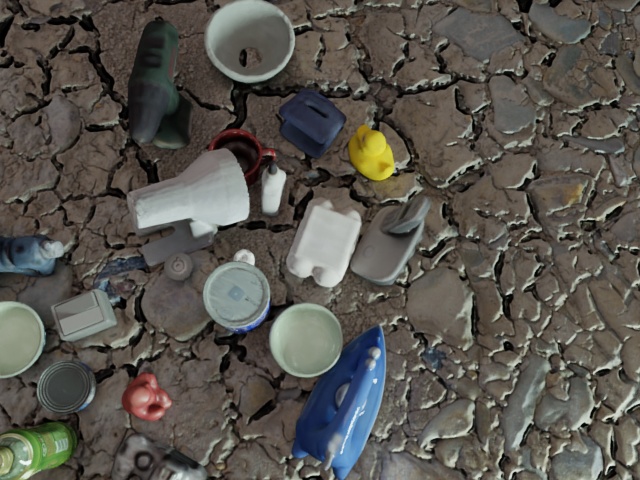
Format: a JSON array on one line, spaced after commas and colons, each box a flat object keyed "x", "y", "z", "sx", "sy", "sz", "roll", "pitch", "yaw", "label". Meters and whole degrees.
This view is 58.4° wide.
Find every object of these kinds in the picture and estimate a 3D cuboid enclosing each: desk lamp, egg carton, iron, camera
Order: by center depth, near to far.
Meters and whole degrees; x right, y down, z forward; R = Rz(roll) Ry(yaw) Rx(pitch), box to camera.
[{"x": -0.266, "y": 0.389, "z": 0.881, "sx": 0.143, "sy": 0.101, "sz": 0.137, "roll": 28, "pitch": 76, "yaw": 3, "label": "camera"}, {"x": 0.052, "y": 0.247, "z": 0.918, "sx": 0.118, "sy": 0.141, "sz": 0.258, "roll": 25, "pitch": 76, "yaw": 2, "label": "iron"}, {"x": -0.216, "y": -0.049, "z": 0.929, "sx": 0.203, "sy": 0.213, "sz": 0.118, "roll": -22, "pitch": 79, "yaw": -9, "label": "desk lamp"}, {"x": 0.009, "y": 0.004, "z": 1.008, "sx": 0.107, "sy": 0.069, "sz": 0.150, "roll": 20, "pitch": 76, "yaw": 0, "label": "egg carton"}]

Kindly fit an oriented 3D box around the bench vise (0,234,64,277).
[{"x": -0.523, "y": 0.002, "z": 0.889, "sx": 0.207, "sy": 0.219, "sz": 0.121, "roll": -20, "pitch": 79, "yaw": -9, "label": "bench vise"}]

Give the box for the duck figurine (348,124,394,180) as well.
[{"x": 0.098, "y": -0.164, "z": 1.046, "sx": 0.077, "sy": 0.086, "sz": 0.104, "roll": -33, "pitch": 81, "yaw": -11, "label": "duck figurine"}]

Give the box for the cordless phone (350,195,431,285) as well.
[{"x": 0.123, "y": -0.003, "z": 0.959, "sx": 0.094, "sy": 0.185, "sz": 0.148, "roll": 27, "pitch": 76, "yaw": 2, "label": "cordless phone"}]

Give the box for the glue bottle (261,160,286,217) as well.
[{"x": -0.080, "y": -0.097, "z": 0.971, "sx": 0.037, "sy": 0.173, "sz": 0.078, "roll": 9, "pitch": 76, "yaw": -2, "label": "glue bottle"}]

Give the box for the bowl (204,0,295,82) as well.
[{"x": -0.131, "y": -0.363, "z": 1.079, "sx": 0.167, "sy": 0.074, "sz": 0.167, "roll": 1, "pitch": 77, "yaw": -4, "label": "bowl"}]

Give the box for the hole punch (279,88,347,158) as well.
[{"x": -0.014, "y": -0.224, "z": 1.048, "sx": 0.108, "sy": 0.091, "sz": 0.101, "roll": 36, "pitch": 77, "yaw": 4, "label": "hole punch"}]

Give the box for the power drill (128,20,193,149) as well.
[{"x": -0.270, "y": -0.237, "z": 0.971, "sx": 0.075, "sy": 0.208, "sz": 0.230, "roll": 2, "pitch": 77, "yaw": -4, "label": "power drill"}]

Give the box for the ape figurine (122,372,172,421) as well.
[{"x": -0.283, "y": 0.251, "z": 0.916, "sx": 0.076, "sy": 0.092, "sz": 0.078, "roll": -1, "pitch": 77, "yaw": -4, "label": "ape figurine"}]
